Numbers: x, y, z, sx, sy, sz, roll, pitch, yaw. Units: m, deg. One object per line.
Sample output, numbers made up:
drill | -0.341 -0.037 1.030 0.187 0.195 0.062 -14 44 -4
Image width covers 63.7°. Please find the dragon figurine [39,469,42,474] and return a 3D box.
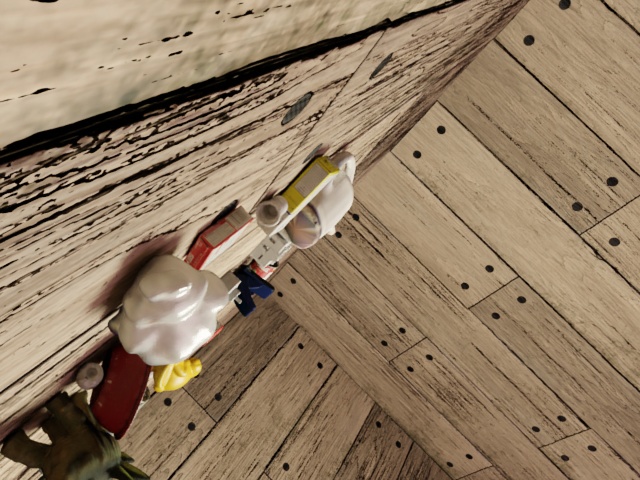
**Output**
dragon figurine | -0.581 0.484 1.236 0.241 0.121 0.418 -16 -148 56

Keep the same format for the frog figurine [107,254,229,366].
frog figurine | -0.168 0.079 0.605 0.139 0.123 0.157 -19 174 -37

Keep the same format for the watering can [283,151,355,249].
watering can | 0.004 -0.062 1.231 0.228 0.105 0.339 -46 162 -32
